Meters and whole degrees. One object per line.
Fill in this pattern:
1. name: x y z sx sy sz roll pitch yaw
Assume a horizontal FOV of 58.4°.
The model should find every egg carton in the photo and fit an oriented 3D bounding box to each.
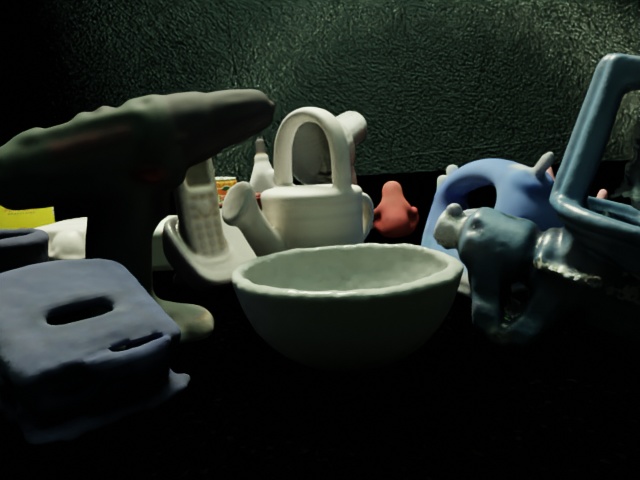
1. egg carton: -0.334 0.012 0.781 0.107 0.069 0.150 -2 10 6

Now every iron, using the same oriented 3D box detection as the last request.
1. iron: 0.174 -0.025 0.628 0.119 0.141 0.257 -6 10 -19

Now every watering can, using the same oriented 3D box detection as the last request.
1. watering can: -0.011 -0.030 0.554 0.100 0.194 0.173 2 11 25

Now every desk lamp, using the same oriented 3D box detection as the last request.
1. desk lamp: 0.032 -0.117 1.000 0.117 0.213 0.204 2 11 29

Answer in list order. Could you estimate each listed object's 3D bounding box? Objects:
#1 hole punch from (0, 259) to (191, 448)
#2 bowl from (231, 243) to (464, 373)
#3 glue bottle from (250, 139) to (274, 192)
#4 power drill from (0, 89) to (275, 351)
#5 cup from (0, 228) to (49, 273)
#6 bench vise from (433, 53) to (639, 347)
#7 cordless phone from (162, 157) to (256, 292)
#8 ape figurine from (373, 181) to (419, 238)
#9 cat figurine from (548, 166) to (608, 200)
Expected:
1. hole punch: -0.150 0.062 0.363 0.100 0.091 0.109 6 13 43
2. bowl: 0.021 0.052 0.420 0.167 0.075 0.167 -3 10 1
3. glue bottle: -0.102 -0.098 1.049 0.078 0.173 0.037 -2 10 3
4. power drill: -0.146 -0.019 0.487 0.230 0.208 0.075 -6 10 -15
5. cup: -0.293 0.040 0.529 0.092 0.095 0.117 -6 10 -17
6. bench vise: 0.186 -0.028 0.405 0.207 0.220 0.121 -1 10 9
7. cordless phone: -0.115 -0.040 0.675 0.093 0.185 0.148 5 12 38
8. ape figurine: 0.123 -0.052 0.951 0.077 0.092 0.076 0 10 18
9. cat figurine: 0.305 -0.039 0.742 0.127 0.118 0.067 1 11 23
